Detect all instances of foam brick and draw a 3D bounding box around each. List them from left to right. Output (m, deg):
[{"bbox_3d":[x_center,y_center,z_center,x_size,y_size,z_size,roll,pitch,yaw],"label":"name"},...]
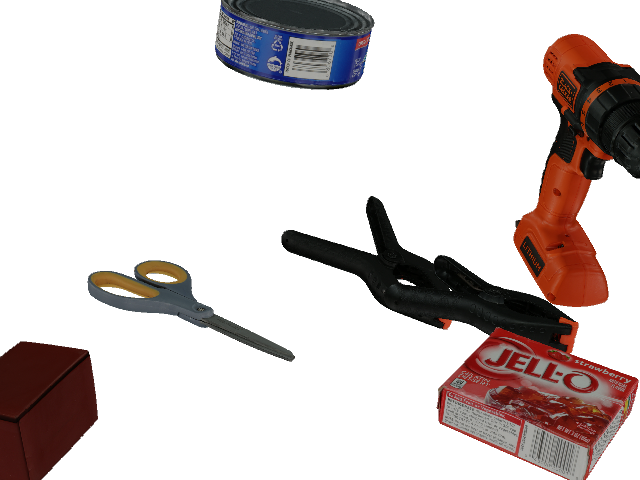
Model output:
[{"bbox_3d":[-0.181,0.105,0.656,0.053,0.051,0.078,7,28,21],"label":"foam brick"}]

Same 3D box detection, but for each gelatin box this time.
[{"bbox_3d":[0.120,0.088,0.593,0.089,0.030,0.073,21,34,28],"label":"gelatin box"}]

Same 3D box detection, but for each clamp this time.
[{"bbox_3d":[0.066,0.030,1.226,0.164,0.036,0.210,-17,49,-37],"label":"clamp"},{"bbox_3d":[0.155,0.057,0.985,0.172,0.039,0.120,19,30,17],"label":"clamp"}]

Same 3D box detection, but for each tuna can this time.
[{"bbox_3d":[-0.015,-0.113,0.593,0.086,0.034,0.086,9,25,-4],"label":"tuna can"}]

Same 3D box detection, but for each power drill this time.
[{"bbox_3d":[0.208,-0.044,0.822,0.057,0.188,0.184,1,34,-10],"label":"power drill"}]

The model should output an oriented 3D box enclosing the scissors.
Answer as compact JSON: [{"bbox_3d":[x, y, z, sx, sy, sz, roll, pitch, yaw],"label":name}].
[{"bbox_3d":[-0.097,0.053,0.887,0.202,0.016,0.096,14,23,18],"label":"scissors"}]
